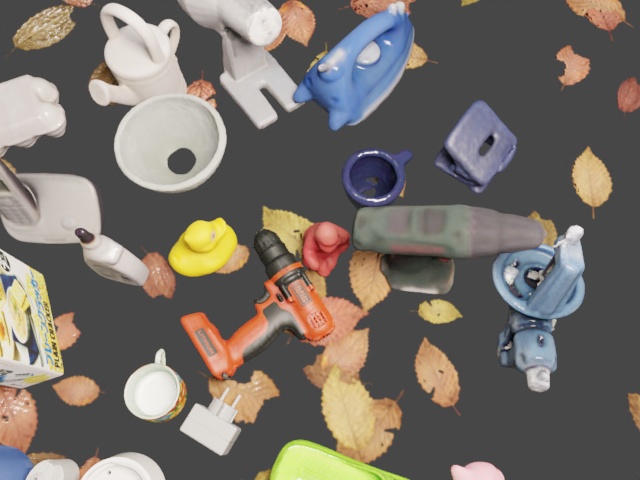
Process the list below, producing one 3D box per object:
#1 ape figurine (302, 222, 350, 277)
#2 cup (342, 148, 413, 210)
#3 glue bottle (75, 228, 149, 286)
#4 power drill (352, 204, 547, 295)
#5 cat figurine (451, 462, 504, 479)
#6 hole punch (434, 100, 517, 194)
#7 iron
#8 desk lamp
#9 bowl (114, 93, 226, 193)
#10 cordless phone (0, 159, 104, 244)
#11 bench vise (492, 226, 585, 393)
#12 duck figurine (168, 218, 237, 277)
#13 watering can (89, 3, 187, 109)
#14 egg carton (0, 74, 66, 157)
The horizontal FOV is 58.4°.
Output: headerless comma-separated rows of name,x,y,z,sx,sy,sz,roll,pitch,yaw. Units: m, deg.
ape figurine,0.008,0.003,0.828,0.078,0.092,0.076,-19,72,-7
cup,0.086,-0.085,0.858,0.118,0.095,0.091,-36,75,-12
glue bottle,-0.291,0.018,0.776,0.078,0.173,0.037,16,71,5
power drill,0.155,0.010,0.766,0.229,0.208,0.075,5,71,1
cat figurine,0.208,0.327,0.703,0.067,0.118,0.127,-26,73,-9
hole punch,0.247,-0.144,0.883,0.101,0.091,0.109,35,74,11
iron,0.075,-0.302,0.910,0.118,0.141,0.258,39,75,12
desk lamp,-0.115,-0.316,0.874,0.118,0.213,0.203,-36,75,-12
bowl,-0.223,-0.138,0.884,0.167,0.075,0.167,0,71,0
cordless phone,-0.394,-0.064,0.798,0.147,0.185,0.094,-2,70,-1
bench vise,0.299,0.080,0.737,0.121,0.220,0.207,-11,71,-4
duck figurine,-0.174,0.004,0.829,0.104,0.086,0.077,-31,74,-11
watering can,-0.274,-0.271,0.867,0.101,0.194,0.173,10,71,3
egg carton,-0.482,-0.195,0.904,0.150,0.069,0.107,-23,72,-8
